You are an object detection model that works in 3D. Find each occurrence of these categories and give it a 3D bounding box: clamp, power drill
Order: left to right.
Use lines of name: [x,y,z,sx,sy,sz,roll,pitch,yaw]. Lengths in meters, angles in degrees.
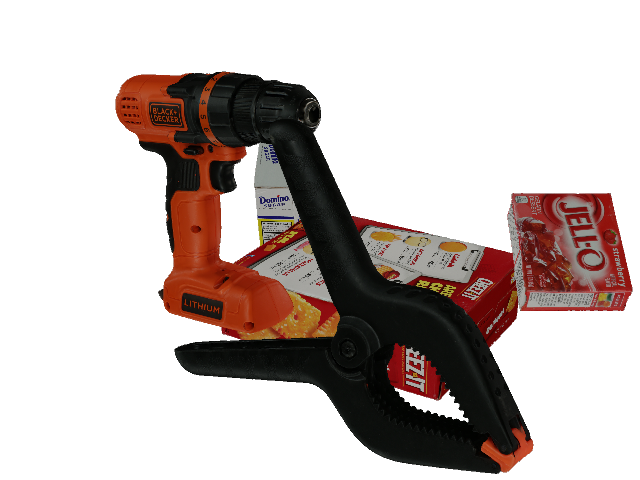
power drill: [-0.067,-0.031,0.780,0.185,0.188,0.057,10,23,41]
clamp: [0.022,0.042,0.559,0.210,0.165,0.036,29,24,25]

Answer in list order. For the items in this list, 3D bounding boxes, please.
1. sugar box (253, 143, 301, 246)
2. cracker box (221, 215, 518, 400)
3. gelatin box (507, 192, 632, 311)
sugar box: [-0.040,-0.025,1.107,0.048,0.093,0.176,-1,-43,5]
cracker box: [0.044,0.049,0.927,0.214,0.072,0.163,14,29,29]
gelatin box: [0.174,0.007,0.752,0.073,0.089,0.030,0,-38,0]
